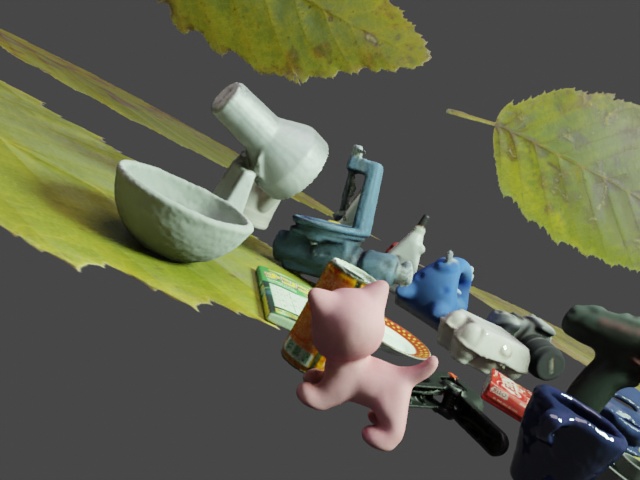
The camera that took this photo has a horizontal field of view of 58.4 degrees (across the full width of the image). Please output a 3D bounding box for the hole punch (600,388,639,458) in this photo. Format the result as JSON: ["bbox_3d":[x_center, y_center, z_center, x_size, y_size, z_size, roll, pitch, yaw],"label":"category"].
[{"bbox_3d":[0.490,0.283,0.938,0.108,0.091,0.101,31,9,14],"label":"hole punch"}]

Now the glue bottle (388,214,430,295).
[{"bbox_3d":[0.177,0.025,1.162,0.078,0.173,0.037,30,8,6],"label":"glue bottle"}]

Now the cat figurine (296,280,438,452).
[{"bbox_3d":[0.037,0.093,0.485,0.127,0.117,0.067,29,8,4],"label":"cat figurine"}]

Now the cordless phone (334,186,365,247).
[{"bbox_3d":[0.059,-0.043,1.140,0.094,0.185,0.147,28,8,-7],"label":"cordless phone"}]

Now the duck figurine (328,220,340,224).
[{"bbox_3d":[0.010,0.004,1.038,0.104,0.086,0.078,33,9,26],"label":"duck figurine"}]

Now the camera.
[{"bbox_3d":[0.404,0.201,1.111,0.143,0.101,0.136,27,9,-15],"label":"camera"}]

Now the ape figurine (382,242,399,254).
[{"bbox_3d":[0.149,0.045,1.228,0.077,0.092,0.076,35,10,37],"label":"ape figurine"}]

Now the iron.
[{"bbox_3d":[0.246,0.094,1.090,0.118,0.141,0.259,33,9,28],"label":"iron"}]

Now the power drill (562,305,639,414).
[{"bbox_3d":[0.443,0.207,0.837,0.228,0.208,0.076,35,11,38],"label":"power drill"}]

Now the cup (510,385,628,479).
[{"bbox_3d":[0.216,0.198,0.533,0.118,0.095,0.091,20,12,-47],"label":"cup"}]

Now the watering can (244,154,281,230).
[{"bbox_3d":[-0.096,-0.122,1.067,0.172,0.194,0.101,34,10,30],"label":"watering can"}]

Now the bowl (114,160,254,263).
[{"bbox_3d":[-0.164,-0.021,0.653,0.167,0.074,0.167,28,8,-4],"label":"bowl"}]

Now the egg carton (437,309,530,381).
[{"bbox_3d":[0.266,0.173,0.934,0.151,0.069,0.107,25,9,-23],"label":"egg carton"}]

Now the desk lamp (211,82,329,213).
[{"bbox_3d":[-0.116,-0.106,0.841,0.204,0.213,0.117,23,10,-34],"label":"desk lamp"}]

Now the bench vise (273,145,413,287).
[{"bbox_3d":[0.058,-0.018,0.867,0.207,0.219,0.121,28,8,-2],"label":"bench vise"}]
